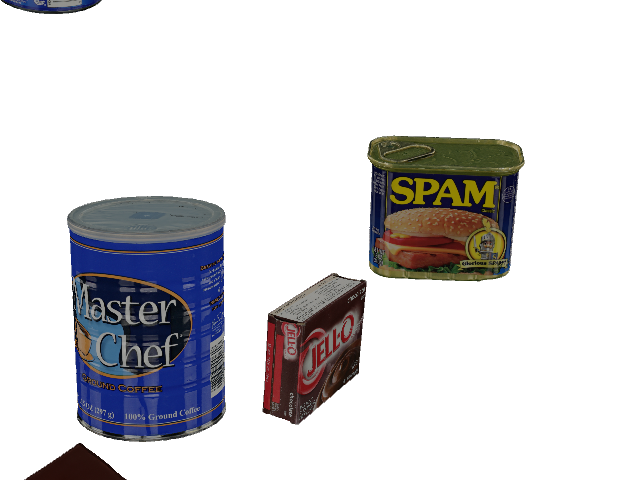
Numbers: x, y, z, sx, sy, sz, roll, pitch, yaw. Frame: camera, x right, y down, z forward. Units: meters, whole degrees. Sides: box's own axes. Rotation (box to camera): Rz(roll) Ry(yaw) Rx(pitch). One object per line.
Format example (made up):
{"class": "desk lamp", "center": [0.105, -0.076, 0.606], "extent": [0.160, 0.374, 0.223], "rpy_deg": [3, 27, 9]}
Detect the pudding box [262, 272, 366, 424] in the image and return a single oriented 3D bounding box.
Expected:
{"class": "pudding box", "center": [-0.004, 0.086, 0.882], "extent": [0.039, 0.090, 0.113], "rpy_deg": [14, 23, 23]}

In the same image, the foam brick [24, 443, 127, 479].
{"class": "foam brick", "center": [-0.098, 0.138, 0.464], "extent": [0.078, 0.051, 0.052], "rpy_deg": [27, 45, 35]}

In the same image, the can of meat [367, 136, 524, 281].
{"class": "can of meat", "center": [0.082, -0.021, 0.719], "extent": [0.102, 0.084, 0.057], "rpy_deg": [3, 24, 4]}

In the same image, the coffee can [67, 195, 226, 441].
{"class": "coffee can", "center": [-0.115, 0.049, 0.717], "extent": [0.103, 0.140, 0.103], "rpy_deg": [1, 15, 0]}

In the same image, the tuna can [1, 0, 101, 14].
{"class": "tuna can", "center": [-0.202, -0.201, 0.794], "extent": [0.086, 0.034, 0.086], "rpy_deg": [6, 36, -4]}
